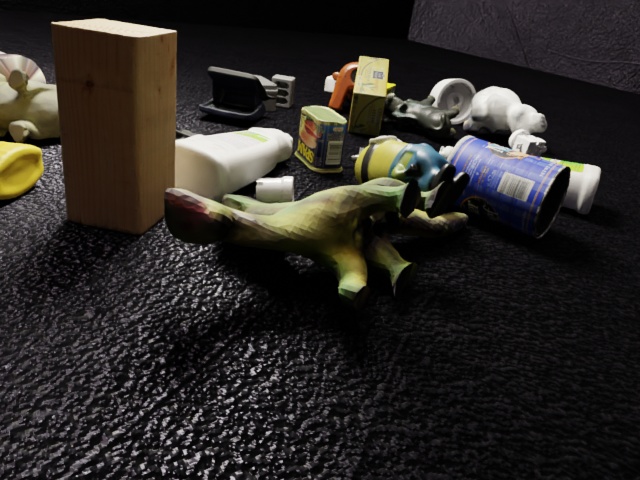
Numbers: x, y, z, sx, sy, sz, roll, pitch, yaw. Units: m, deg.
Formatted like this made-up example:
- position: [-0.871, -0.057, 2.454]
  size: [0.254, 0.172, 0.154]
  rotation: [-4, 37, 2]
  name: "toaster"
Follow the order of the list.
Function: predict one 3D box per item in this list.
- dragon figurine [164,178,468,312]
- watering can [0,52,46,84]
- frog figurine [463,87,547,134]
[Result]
- position: [0.002, -0.028, 0.563]
  size: [0.244, 0.121, 0.411]
  rotation: [15, 10, 27]
  name: "dragon figurine"
- position: [-0.616, -0.265, 0.840]
  size: [0.225, 0.102, 0.353]
  rotation: [19, 28, 19]
  name: "watering can"
- position: [0.415, -0.282, 1.131]
  size: [0.137, 0.123, 0.159]
  rotation: [16, -4, -31]
  name: "frog figurine"
